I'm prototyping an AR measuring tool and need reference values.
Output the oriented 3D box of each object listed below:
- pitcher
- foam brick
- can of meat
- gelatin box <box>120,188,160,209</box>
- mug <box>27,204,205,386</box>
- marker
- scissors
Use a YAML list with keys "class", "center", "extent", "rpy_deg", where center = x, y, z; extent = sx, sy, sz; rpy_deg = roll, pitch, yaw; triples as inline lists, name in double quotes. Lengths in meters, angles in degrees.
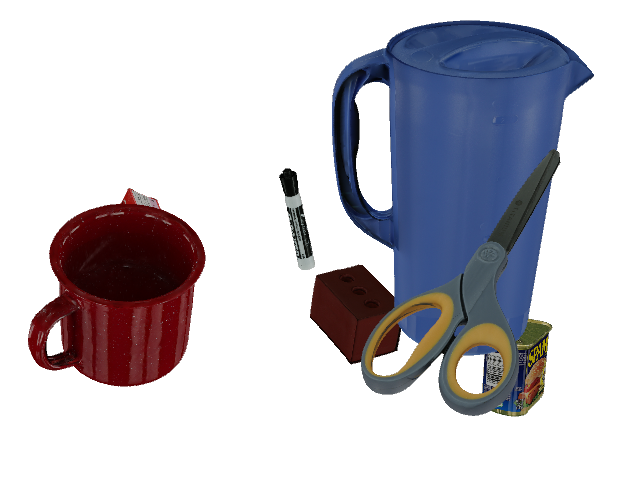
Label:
- class: "pitcher"
  center: [0.103, -0.038, 0.817]
  extent: [0.149, 0.243, 0.144]
  rpy_deg: [24, 36, 38]
- class: "foam brick"
  center: [0.033, 0.066, 0.978]
  extent: [0.052, 0.051, 0.078]
  rpy_deg: [-13, 37, -28]
- class: "can of meat"
  center: [0.218, 0.140, 1.194]
  extent: [0.058, 0.084, 0.101]
  rpy_deg: [9, 15, 28]
- class: "gelatin box"
  center: [-0.158, 0.006, 0.880]
  extent: [0.030, 0.073, 0.089]
  rpy_deg: [24, 13, -25]
- class: "mug"
  center: [-0.130, 0.042, 0.663]
  extent: [0.093, 0.081, 0.117]
  rpy_deg: [34, 46, 25]
- class: "marker"
  center: [-0.025, -0.023, 1.164]
  extent: [0.020, 0.121, 0.020]
  rpy_deg: [-9, 29, 5]
- class: "scissors"
  center: [0.109, 0.026, 0.622]
  extent: [0.201, 0.016, 0.096]
  rpy_deg: [-41, 52, -19]
